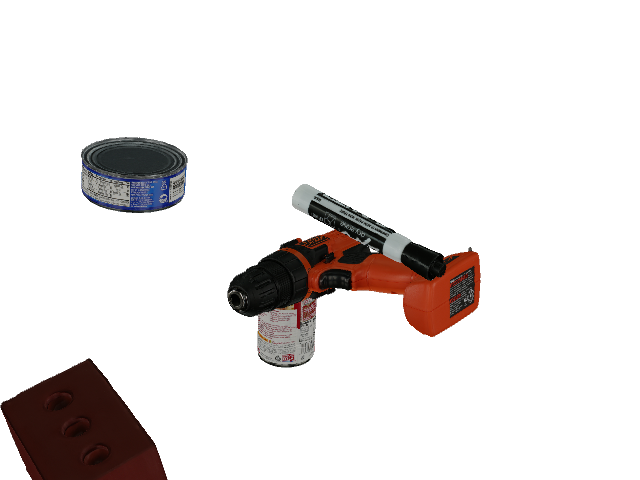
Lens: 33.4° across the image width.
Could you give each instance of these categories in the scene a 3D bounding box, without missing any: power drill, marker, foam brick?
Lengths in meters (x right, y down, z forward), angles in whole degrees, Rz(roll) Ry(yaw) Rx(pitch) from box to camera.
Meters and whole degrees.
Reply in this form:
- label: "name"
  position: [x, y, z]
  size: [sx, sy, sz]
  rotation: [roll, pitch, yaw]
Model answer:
- label: "power drill"
  position: [0.034, 0.037, 0.955]
  size: [0.188, 0.057, 0.184]
  rotation: [10, 22, 33]
- label: "marker"
  position: [0.032, -0.006, 0.708]
  size: [0.121, 0.020, 0.020]
  rotation: [29, 15, 30]
- label: "foam brick"
  position: [-0.116, 0.109, 0.530]
  size: [0.052, 0.051, 0.078]
  rotation: [-27, 42, -24]

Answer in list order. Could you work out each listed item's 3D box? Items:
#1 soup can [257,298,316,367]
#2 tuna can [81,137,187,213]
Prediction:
- label: "soup can"
  position: [-0.038, 0.085, 1.221]
  size: [0.068, 0.102, 0.068]
  rotation: [2, 26, -1]
- label: "tuna can"
  position: [-0.153, -0.054, 0.874]
  size: [0.086, 0.034, 0.086]
  rotation: [5, 25, -3]
